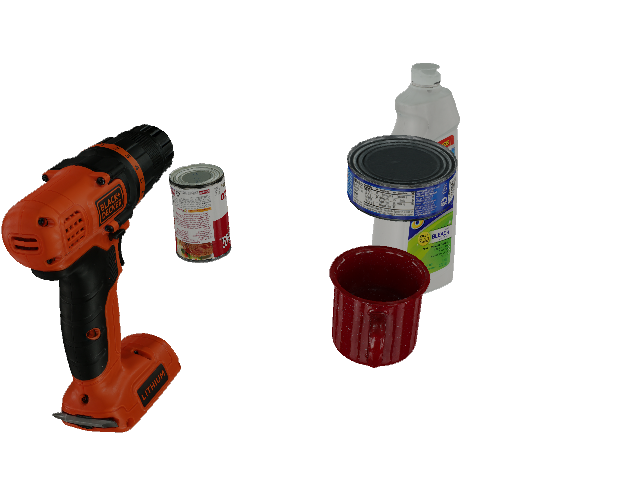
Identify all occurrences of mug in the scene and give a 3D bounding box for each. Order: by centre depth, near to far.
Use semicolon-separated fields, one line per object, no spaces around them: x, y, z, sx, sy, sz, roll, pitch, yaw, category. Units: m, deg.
0.053;0.070;0.993;0.093;0.081;0.117;2;34;-1;mug

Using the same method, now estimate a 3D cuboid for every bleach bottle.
0.103;-0.066;1.166;0.102;0.251;0.068;-15;27;-32;bleach bottle

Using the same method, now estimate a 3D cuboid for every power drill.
-0.147;0.025;0.756;0.057;0.188;0.184;3;25;21;power drill

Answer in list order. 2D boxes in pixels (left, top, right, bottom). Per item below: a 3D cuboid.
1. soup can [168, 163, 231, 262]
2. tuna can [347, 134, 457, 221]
-0.145;-0.034;1.286;0.068;0.102;0.068;-2;27;1;soup can
0.063;-0.049;0.836;0.086;0.034;0.086;0;32;0;tuna can
